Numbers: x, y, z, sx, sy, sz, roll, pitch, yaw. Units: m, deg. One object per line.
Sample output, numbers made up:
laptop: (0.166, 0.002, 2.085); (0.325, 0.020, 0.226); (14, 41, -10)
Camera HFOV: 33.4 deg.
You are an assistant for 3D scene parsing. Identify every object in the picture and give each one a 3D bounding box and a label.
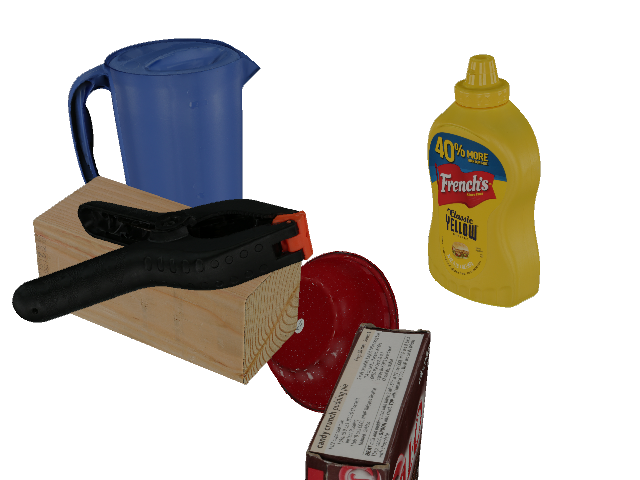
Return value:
wood block: (-0.128, 0.029, 0.895); (0.206, 0.090, 0.090); (19, 36, 21)
pitcher: (-0.149, -0.074, 1.074); (0.149, 0.243, 0.144); (12, 28, 26)
clamp: (-0.093, 0.009, 0.627); (0.172, 0.039, 0.120); (-3, 35, 22)
pudding box: (0.021, 0.102, 0.475); (0.039, 0.090, 0.113); (8, 26, 9)
mustard bottle: (0.126, -0.049, 0.828); (0.058, 0.192, 0.096); (-21, 30, -33)
bowl: (-0.005, 0.085, 1.036); (0.162, 0.162, 0.055); (0, -11, 39)
